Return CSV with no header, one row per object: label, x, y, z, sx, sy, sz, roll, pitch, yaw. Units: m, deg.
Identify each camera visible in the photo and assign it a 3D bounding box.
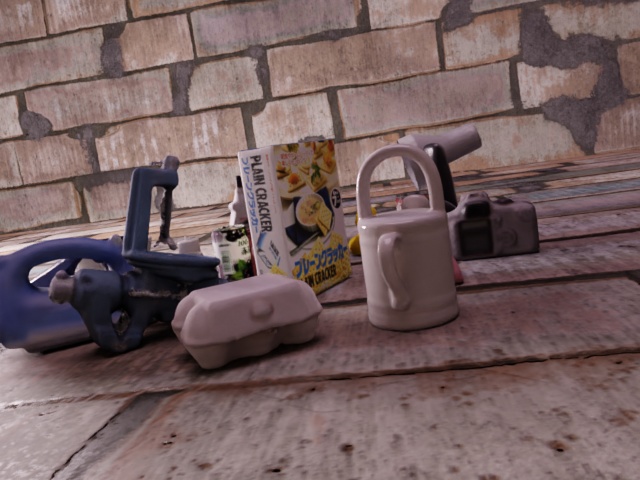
camera,0.271,-0.032,0.934,0.143,0.101,0.137,-6,9,12

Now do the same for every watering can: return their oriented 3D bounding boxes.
watering can,0.092,-0.009,0.637,0.101,0.194,0.173,-8,9,0

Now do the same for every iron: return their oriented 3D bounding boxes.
iron,-0.321,0.057,0.771,0.259,0.141,0.118,-12,10,-25

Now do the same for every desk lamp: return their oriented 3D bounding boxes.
desk lamp,0.278,-0.138,1.246,0.203,0.213,0.118,-8,9,3

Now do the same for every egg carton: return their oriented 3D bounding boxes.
egg carton,-0.078,0.083,0.612,0.151,0.069,0.107,-12,10,-25

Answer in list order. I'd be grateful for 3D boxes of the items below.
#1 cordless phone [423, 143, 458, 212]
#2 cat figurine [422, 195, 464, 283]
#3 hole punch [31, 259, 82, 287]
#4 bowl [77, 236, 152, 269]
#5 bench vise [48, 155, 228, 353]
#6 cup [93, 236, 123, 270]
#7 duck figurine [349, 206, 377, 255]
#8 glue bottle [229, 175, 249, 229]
cordless phone,0.213,-0.095,1.121,0.094,0.185,0.147,-13,10,-29
cat figurine,0.144,-0.002,0.800,0.067,0.118,0.127,-10,9,-11
hole punch,-0.460,0.067,1.010,0.101,0.091,0.108,-9,9,-7
bowl,-0.432,0.042,1.200,0.167,0.075,0.167,-8,9,1
bench vise,-0.211,0.013,0.691,0.121,0.220,0.208,-1,11,39
cup,-0.373,0.044,1.061,0.091,0.095,0.118,-5,9,21
duck figurine,0.089,-0.021,1.084,0.077,0.086,0.105,-5,9,21
glue bottle,-0.174,-0.060,1.299,0.078,0.173,0.037,-14,10,-32
